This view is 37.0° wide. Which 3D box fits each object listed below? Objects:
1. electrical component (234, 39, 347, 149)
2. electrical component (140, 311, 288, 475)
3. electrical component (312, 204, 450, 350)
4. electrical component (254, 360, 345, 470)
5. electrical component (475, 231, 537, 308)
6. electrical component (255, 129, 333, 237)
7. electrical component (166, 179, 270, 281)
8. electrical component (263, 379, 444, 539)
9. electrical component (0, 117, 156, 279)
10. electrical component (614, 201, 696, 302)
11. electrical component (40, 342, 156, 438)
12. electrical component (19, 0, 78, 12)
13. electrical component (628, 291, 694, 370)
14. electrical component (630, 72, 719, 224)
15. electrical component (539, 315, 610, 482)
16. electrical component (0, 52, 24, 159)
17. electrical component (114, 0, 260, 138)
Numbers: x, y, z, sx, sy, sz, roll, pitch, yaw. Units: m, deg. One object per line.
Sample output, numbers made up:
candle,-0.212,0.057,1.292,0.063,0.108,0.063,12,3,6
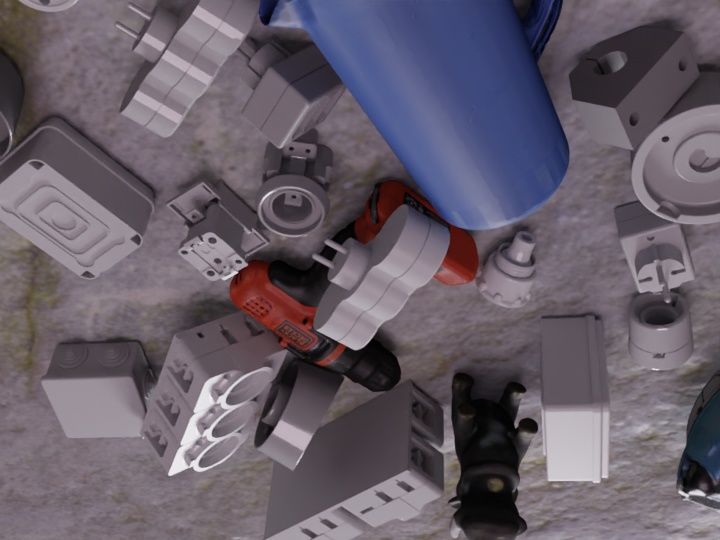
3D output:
electrical component,-0.058,-0.137,0.767,0.077,0.066,0.047,43,129,4
electrical component,-0.133,0.115,0.980,0.089,0.061,0.150,-19,149,-39
electrical component,0.000,0.000,0.819,0.074,0.052,0.138,28,131,-16
electrical component,-0.055,0.135,1.003,0.064,0.099,0.099,27,130,-13
electrical component,0.127,-0.003,0.892,0.048,0.048,0.062,14,126,-9
electrical component,-0.051,-0.063,0.837,0.058,0.057,0.078,8,134,-3
electrical component,-0.116,-0.030,0.869,0.042,0.063,0.081,-29,125,26
electrical component,-0.003,0.201,1.053,0.186,0.105,0.060,-32,124,30
electrical component,-0.229,-0.056,0.855,0.078,0.057,0.113,-31,124,29
electrical component,0.237,-0.008,0.855,0.047,0.076,0.065,-16,131,18
electrical component,-0.245,0.114,1.025,0.100,0.048,0.099,-2,134,6
electrical component,-0.206,-0.208,0.715,0.055,0.047,0.055,2,134,2
electrical component,0.259,0.050,0.927,0.055,0.055,0.047,-7,129,11
electrical component,0.249,-0.093,0.784,0.108,0.060,0.108,2,134,2
electrical component,0.190,0.114,0.955,0.056,0.108,0.108,-2,134,10
electrical component,-0.299,-0.124,0.791,0.099,0.064,0.099,2,134,2
electrical component,-0.135,-0.160,0.753,0.074,0.052,0.138,29,129,-22
